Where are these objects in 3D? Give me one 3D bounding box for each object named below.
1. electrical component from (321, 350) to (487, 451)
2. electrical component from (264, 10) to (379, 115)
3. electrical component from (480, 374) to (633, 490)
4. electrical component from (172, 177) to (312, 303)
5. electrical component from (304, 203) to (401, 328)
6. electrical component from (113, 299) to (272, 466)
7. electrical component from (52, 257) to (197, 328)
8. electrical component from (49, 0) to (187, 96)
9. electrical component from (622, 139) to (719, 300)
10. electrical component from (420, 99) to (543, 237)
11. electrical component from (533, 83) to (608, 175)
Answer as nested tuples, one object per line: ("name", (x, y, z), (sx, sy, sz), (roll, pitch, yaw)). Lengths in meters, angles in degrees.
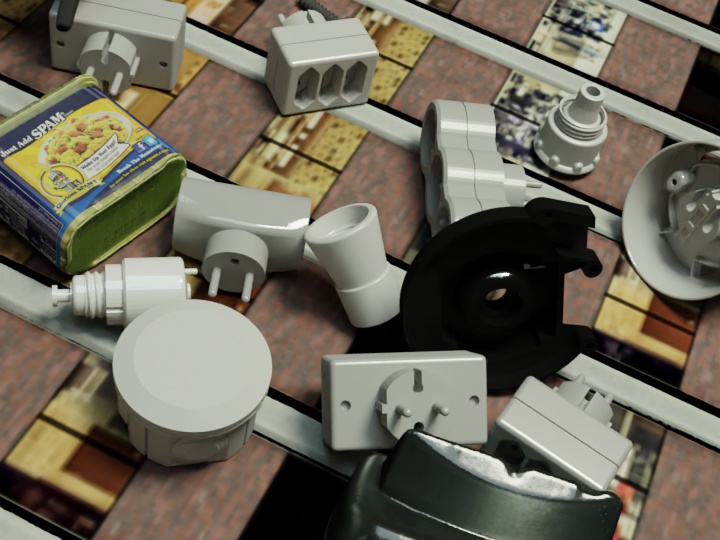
("electrical component", (0.026, 0.069, 0.556), (0.083, 0.076, 0.047), (-1, 90, -10))
("electrical component", (-0.034, -0.154, 0.748), (0.066, 0.047, 0.076), (-12, 55, -22))
("electrical component", (0.114, 0.087, 0.589), (0.066, 0.047, 0.076), (33, 53, 14))
("electrical component", (-0.071, -0.014, 0.629), (0.077, 0.044, 0.079), (9, 51, -6))
("electrical component", (0.000, 0.000, 0.621), (0.044, 0.065, 0.044), (-19, 24, 9))
("electrical component", (-0.088, 0.060, 0.562), (0.080, 0.051, 0.080), (6, 51, -8))
("electrical component", (-0.130, 0.013, 0.597), (0.078, 0.040, 0.040), (-1, 52, -13))
("electrical component", (-0.164, -0.142, 0.709), (0.083, 0.047, 0.075), (11, 50, -4))
("electrical component", (0.223, -0.035, 0.682), (0.064, 0.099, 0.099), (-13, 56, -30))
("electrical component", (0.083, -0.050, 0.689), (0.074, 0.052, 0.138), (4, 50, -10))
("electrical component", (0.149, -0.099, 0.737), (0.048, 0.062, 0.048), (6, 51, -8))
